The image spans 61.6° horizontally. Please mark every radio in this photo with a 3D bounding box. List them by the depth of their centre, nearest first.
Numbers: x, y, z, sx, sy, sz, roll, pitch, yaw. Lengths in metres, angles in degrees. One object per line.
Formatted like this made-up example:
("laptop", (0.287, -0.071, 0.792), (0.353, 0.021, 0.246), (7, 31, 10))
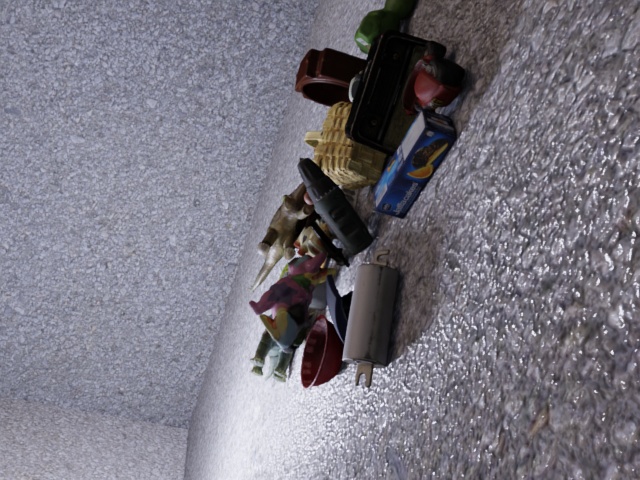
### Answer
("radio", (0.142, -0.288, 1.066), (0.073, 0.131, 0.229), (-131, 58, -75))

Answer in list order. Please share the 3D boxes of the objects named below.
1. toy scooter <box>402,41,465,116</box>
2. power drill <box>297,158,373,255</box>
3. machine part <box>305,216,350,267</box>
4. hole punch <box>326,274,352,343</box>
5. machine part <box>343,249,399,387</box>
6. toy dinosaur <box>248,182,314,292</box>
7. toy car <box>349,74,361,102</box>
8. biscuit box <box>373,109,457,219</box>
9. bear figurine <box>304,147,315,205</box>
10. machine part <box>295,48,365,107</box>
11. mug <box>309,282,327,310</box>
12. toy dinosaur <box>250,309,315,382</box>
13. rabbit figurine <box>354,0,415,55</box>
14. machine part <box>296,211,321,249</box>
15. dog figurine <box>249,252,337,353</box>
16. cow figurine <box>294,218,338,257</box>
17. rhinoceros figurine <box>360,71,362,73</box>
("toy scooter", (0.194, -0.269, 0.965), (0.184, 0.075, 0.135), (-90, 21, -55))
("power drill", (0.030, -0.076, 1.181), (0.086, 0.232, 0.207), (-36, 0, -4))
("machine part", (0.017, 0.008, 1.256), (0.039, 0.138, 0.084), (-38, 9, -5))
("hole punch", (0.051, 0.135, 1.058), (0.142, 0.092, 0.115), (-120, 44, -66))
("machine part", (0.088, 0.131, 0.932), (0.079, 0.079, 0.243), (139, 143, -66))
("toy dinosaur", (-0.113, -0.012, 1.580), (0.471, 0.105, 0.199), (-58, 9, 17))
("toy car", (0.136, -0.330, 1.191), (0.202, 0.056, 0.073), (22, 111, 51))
("biscuit box", (0.163, -0.129, 0.956), (0.059, 0.063, 0.202), (-89, 20, -44))
("bear figurine", (0.026, -0.184, 1.444), (0.132, 0.120, 0.195), (-116, 39, -75))
("machine part", (0.042, -0.429, 1.459), (0.201, 0.201, 0.087), (167, 116, -74))
("mug", (-0.034, 0.115, 1.356), (0.080, 0.107, 0.109), (124, 155, -47))
("toy dinosaur", (-0.115, 0.283, 1.490), (0.192, 0.131, 0.404), (-67, 6, -23))
("rabbit figurine", (0.173, -0.530, 1.318), (0.170, 0.121, 0.159), (-54, 9, 5))
("machine part", (-0.028, -0.054, 1.620), (0.179, 0.056, 0.179), (-163, 90, -77))
("dog figurine", (-0.044, 0.130, 1.236), (0.219, 0.108, 0.192), (-40, 45, -7))
("cow figurine", (-0.003, -0.004, 1.393), (0.127, 0.085, 0.195), (-60, 10, 6))
("rhinoceros figurine", (0.135, -0.365, 1.316), (0.190, 0.073, 0.112), (137, 135, -61))
